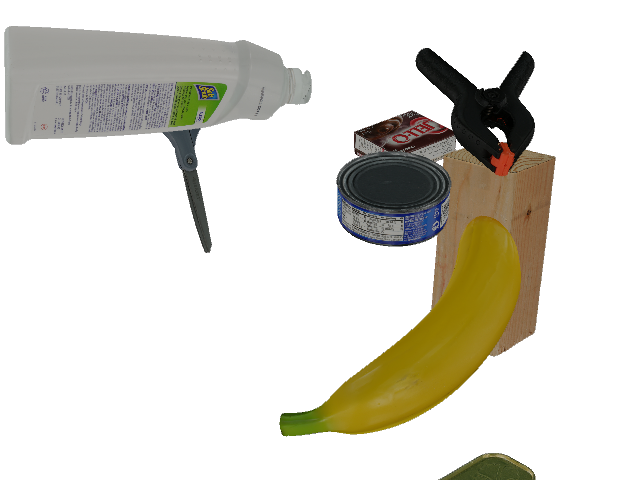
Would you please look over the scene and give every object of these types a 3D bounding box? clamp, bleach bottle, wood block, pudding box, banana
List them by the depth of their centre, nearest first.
[{"bbox_3d":[0.062,0.041,0.553,0.070,0.037,0.197,18,41,33],"label":"banana"},{"bbox_3d":[-0.133,-0.127,0.891,0.250,0.068,0.103,-1,-30,-16],"label":"bleach bottle"},{"bbox_3d":[0.151,-0.132,1.028,0.120,0.039,0.171,3,44,3],"label":"clamp"},{"bbox_3d":[0.186,0.007,1.160,0.090,0.206,0.090,19,26,36],"label":"wood block"},{"bbox_3d":[0.115,-0.133,1.452,0.113,0.039,0.090,-25,39,-30],"label":"pudding box"}]

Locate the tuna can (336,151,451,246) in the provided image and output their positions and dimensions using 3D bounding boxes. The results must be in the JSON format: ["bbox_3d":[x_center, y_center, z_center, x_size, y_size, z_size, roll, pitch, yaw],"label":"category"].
[{"bbox_3d":[0.055,-0.032,0.805,0.086,0.034,0.086,-1,34,0],"label":"tuna can"}]

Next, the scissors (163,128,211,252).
[{"bbox_3d":[-0.127,-0.097,1.116,0.096,0.202,0.016,-33,14,-33],"label":"scissors"}]

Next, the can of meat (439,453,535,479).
[{"bbox_3d":[0.131,0.239,0.889,0.101,0.084,0.058,-20,28,-35],"label":"can of meat"}]
